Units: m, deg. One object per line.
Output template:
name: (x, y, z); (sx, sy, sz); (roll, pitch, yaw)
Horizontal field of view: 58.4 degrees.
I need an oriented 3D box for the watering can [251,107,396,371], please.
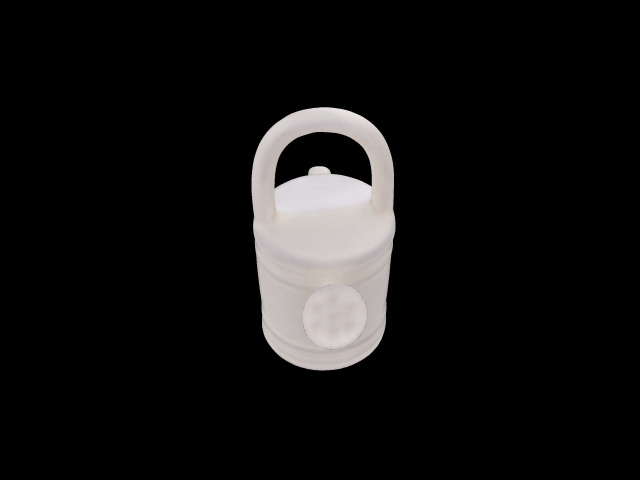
watering can: (0.006, 0.001, 0.400); (0.101, 0.194, 0.172); (-18, 45, -18)
